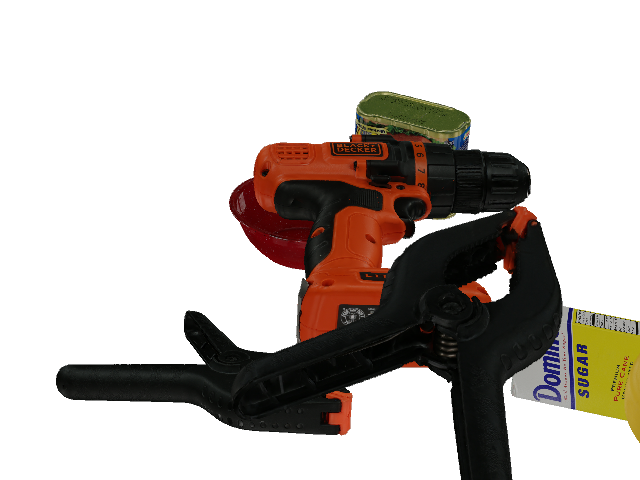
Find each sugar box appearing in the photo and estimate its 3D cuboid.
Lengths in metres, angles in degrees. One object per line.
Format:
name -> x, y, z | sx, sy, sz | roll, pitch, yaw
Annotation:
sugar box -> 0.276, 0.120, 1.021 | 0.176, 0.093, 0.048 | 9, 22, 10

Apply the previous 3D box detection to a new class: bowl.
bowl -> -0.015, -0.016, 1.110 | 0.162, 0.055, 0.162 | 3, 29, -2

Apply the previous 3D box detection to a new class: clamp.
clamp -> 0.059, 0.048, 0.450 | 0.120, 0.039, 0.171 | 35, 54, 23
clamp -> -0.067, 0.100, 0.801 | 0.210, 0.036, 0.164 | 9, 19, 22

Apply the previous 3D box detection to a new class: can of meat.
can of meat -> 0.077, -0.075, 0.927 | 0.102, 0.084, 0.057 | 17, 35, 21

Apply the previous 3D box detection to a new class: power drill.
power drill -> 0.052, -0.001, 0.650 | 0.184, 0.057, 0.187 | -1, 33, -3

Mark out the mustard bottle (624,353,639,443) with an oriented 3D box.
mustard bottle -> 0.219, 0.098, 0.576 | 0.096, 0.058, 0.191 | -6, 35, -2
